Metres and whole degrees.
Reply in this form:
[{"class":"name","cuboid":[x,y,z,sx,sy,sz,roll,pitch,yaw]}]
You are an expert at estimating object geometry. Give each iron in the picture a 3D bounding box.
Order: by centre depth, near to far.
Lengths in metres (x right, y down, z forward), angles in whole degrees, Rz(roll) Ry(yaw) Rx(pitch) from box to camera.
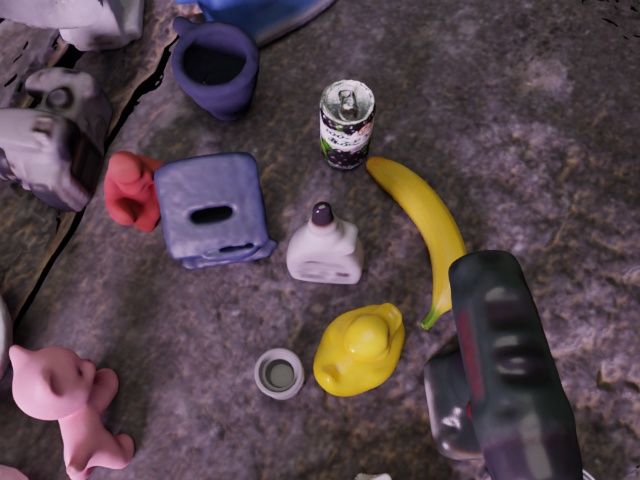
[{"class":"iron","cuboid":[-0.046,-0.335,0.657,0.258,0.141,0.118,-33,74,-10]}]

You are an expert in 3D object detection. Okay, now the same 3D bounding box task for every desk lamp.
[{"class":"desk lamp","cuboid":[-0.273,-0.295,0.608,0.118,0.213,0.203,-2,71,0]}]

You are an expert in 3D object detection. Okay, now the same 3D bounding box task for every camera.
[{"class":"camera","cuboid":[-0.311,-0.115,0.608,0.136,0.101,0.143,6,72,3]}]

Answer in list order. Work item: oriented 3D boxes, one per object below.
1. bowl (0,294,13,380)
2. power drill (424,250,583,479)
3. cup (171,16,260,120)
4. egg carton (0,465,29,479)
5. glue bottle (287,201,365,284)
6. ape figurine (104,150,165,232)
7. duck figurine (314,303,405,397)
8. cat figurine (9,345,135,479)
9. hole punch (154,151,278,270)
[{"class":"bowl","cuboid":[-0.367,0.104,0.549,0.167,0.075,0.167,0,72,1]},{"class":"power drill","cuboid":[0.141,0.133,0.464,0.075,0.208,0.229,-6,71,-1]},{"class":"cup","cuboid":[-0.116,-0.184,0.632,0.092,0.095,0.117,-41,76,-12]},{"class":"egg carton","cuboid":[-0.334,0.248,0.503,0.150,0.069,0.107,4,72,2]},{"class":"glue bottle","cuboid":[0.005,0.002,0.527,0.078,0.173,0.037,6,72,3]},{"class":"ape figurine","cuboid":[-0.193,-0.060,0.593,0.078,0.092,0.076,-30,74,-9]},{"class":"duck figurine","cuboid":[0.039,0.100,0.540,0.105,0.086,0.077,-42,76,-12]},{"class":"cat figurine","cuboid":[-0.226,0.149,0.510,0.067,0.118,0.127,-21,72,-6]},{"class":"hole punch","cuboid":[-0.104,-0.028,0.582,0.108,0.091,0.101,-10,72,-3]}]
